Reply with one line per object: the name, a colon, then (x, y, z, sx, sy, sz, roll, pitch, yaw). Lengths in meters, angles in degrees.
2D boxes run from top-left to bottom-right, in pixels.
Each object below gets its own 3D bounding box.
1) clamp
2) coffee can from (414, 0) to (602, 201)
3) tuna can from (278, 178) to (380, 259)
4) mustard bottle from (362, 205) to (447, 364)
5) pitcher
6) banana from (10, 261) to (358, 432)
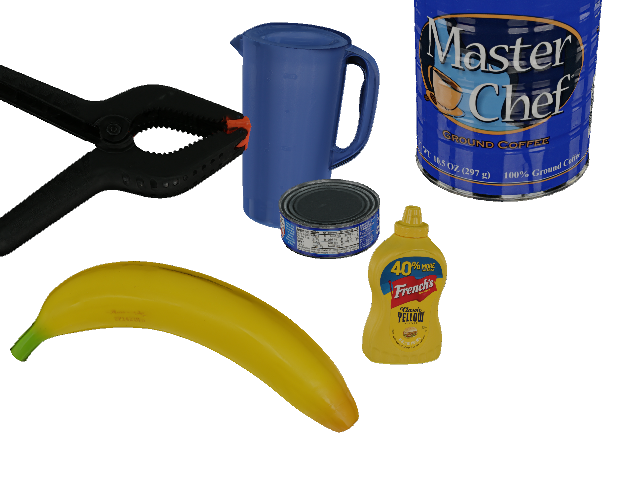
clamp: (-0.154, -0.061, 0.773, 0.209, 0.164, 0.036, 0, -30, -11)
coffee can: (0.103, -0.108, 0.595, 0.103, 0.140, 0.103, -3, 35, 2)
tuna can: (0.008, -0.019, 0.903, 0.086, 0.034, 0.086, -2, 29, 1)
mustard bottle: (0.105, 0.053, 1.296, 0.096, 0.192, 0.058, 0, 14, -13)
pitcher: (-0.027, -0.141, 1.324, 0.144, 0.243, 0.149, -10, 28, -29)
banana: (-0.070, 0.051, 0.592, 0.198, 0.070, 0.037, 12, 13, 6)
